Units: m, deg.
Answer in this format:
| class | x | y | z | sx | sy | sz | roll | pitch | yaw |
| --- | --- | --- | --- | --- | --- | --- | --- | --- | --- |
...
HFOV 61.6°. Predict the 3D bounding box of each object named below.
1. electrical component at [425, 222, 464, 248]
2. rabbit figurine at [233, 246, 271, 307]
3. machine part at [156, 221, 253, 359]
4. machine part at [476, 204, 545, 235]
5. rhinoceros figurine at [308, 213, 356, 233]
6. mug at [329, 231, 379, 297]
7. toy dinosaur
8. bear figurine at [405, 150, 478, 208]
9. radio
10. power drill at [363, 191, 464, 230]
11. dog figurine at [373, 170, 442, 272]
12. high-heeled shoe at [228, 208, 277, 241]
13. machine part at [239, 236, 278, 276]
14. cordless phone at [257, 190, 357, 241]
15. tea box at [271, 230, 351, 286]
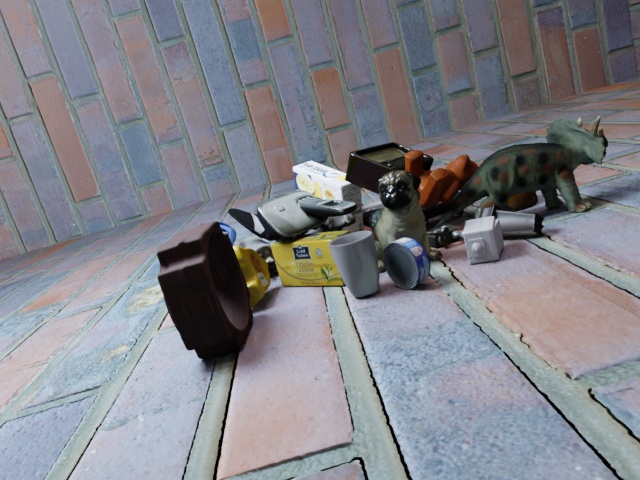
| class | x | y | z | sx | sy | sz | roll | pitch | yaw |
| --- | --- | --- | --- | --- | --- | --- | --- | --- | --- |
| electrical component | 0.246 | -0.013 | 1.121 | 0.078 | 0.045 | 0.102 | -20 | 14 | -11 |
| rabbit figurine | -0.196 | 0.087 | 1.102 | 0.173 | 0.121 | 0.162 | -33 | 8 | 8 |
| machine part | -0.191 | 0.081 | 0.910 | 0.087 | 0.200 | 0.201 | -17 | 13 | 7 |
| machine part | 0.362 | -0.033 | 1.039 | 0.139 | 0.039 | 0.084 | 7 | 58 | 45 |
| rhinoceros figurine | -0.003 | -0.004 | 1.236 | 0.190 | 0.112 | 0.073 | -28 | 13 | -14 |
| mug | 0.064 | 0.044 | 0.967 | 0.081 | 0.107 | 0.109 | -17 | 9 | -8 |
| toy dinosaur | 0.417 | -0.137 | 1.113 | 0.405 | 0.192 | 0.131 | -13 | 11 | 7 |
| bear figurine | 0.291 | -0.149 | 1.205 | 0.196 | 0.131 | 0.120 | -25 | 51 | -20 |
| radio | 0.173 | -0.173 | 1.299 | 0.131 | 0.073 | 0.229 | 26 | 30 | 27 |
| power drill | 0.228 | -0.071 | 1.309 | 0.207 | 0.085 | 0.232 | -16 | 14 | -16 |
| dog figurine | 0.140 | -0.043 | 1.056 | 0.121 | 0.190 | 0.172 | -27 | 15 | -39 |
| high-heeled shoe | -0.083 | -0.056 | 1.290 | 0.145 | 0.249 | 0.086 | -61 | 9 | -7 |
| machine part | -0.149 | 0.038 | 1.307 | 0.079 | 0.079 | 0.243 | -20 | 13 | -15 |
| cordless phone | -0.025 | -0.049 | 1.095 | 0.146 | 0.088 | 0.184 | -22 | 17 | -37 |
| tea box | -0.010 | 0.039 | 1.098 | 0.170 | 0.098 | 0.068 | -7 | 15 | 42 |
